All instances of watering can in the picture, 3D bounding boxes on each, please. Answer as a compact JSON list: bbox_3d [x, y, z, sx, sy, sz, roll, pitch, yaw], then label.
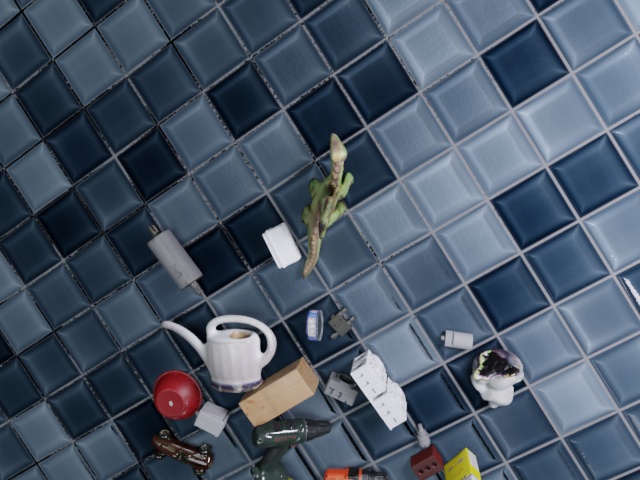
[{"bbox_3d":[-0.289,0.325,1.489,0.347,0.105,0.223,-1,97,13],"label":"watering can"}]

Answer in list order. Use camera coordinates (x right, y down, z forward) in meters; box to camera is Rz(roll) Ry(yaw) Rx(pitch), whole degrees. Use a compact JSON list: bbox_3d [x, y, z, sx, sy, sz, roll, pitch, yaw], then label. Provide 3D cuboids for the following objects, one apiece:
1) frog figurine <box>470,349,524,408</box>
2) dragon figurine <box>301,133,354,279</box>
[{"bbox_3d":[0.478,0.371,1.382,0.137,0.125,0.156,-25,130,4],"label":"frog figurine"},{"bbox_3d":[0.004,-0.066,1.319,0.122,0.244,0.408,13,98,2],"label":"dragon figurine"}]
